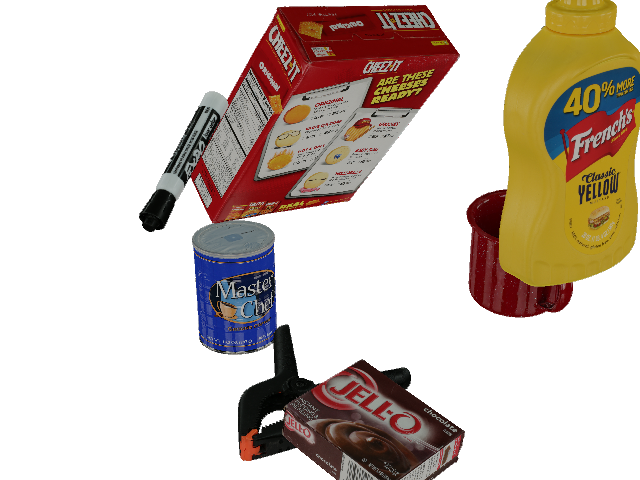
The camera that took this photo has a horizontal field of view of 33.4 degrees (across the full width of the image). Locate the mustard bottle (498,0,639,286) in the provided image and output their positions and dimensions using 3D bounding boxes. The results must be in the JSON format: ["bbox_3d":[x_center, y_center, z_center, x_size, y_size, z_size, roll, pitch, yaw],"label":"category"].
[{"bbox_3d":[0.157,-0.071,0.658,0.096,0.192,0.058,-17,29,-24],"label":"mustard bottle"}]

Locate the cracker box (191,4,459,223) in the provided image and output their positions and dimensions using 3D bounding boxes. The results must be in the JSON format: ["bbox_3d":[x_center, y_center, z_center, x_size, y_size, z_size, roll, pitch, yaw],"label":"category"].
[{"bbox_3d":[-0.003,-0.112,0.945,0.163,0.072,0.214,-10,-29,-36],"label":"cracker box"}]

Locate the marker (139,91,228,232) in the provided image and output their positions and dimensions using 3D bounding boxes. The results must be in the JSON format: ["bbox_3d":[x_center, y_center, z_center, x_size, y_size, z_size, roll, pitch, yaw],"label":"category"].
[{"bbox_3d":[-0.095,-0.055,0.744,0.020,0.121,0.020,16,-33,10],"label":"marker"}]

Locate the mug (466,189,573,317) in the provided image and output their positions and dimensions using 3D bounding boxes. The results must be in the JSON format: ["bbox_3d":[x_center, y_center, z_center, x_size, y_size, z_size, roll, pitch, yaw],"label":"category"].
[{"bbox_3d":[0.178,0.018,0.921,0.093,0.081,0.117,-17,36,-23],"label":"mug"}]

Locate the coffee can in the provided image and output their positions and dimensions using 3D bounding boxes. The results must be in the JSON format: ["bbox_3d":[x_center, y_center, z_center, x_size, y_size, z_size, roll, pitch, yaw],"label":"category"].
[{"bbox_3d":[-0.107,0.058,1.351,0.103,0.140,0.103,-1,24,0],"label":"coffee can"}]

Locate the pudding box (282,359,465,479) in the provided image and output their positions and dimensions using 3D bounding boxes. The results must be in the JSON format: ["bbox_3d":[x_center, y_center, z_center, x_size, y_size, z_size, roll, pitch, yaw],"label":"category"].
[{"bbox_3d":[0.040,0.150,0.828,0.114,0.039,0.089,34,44,32],"label":"pudding box"}]

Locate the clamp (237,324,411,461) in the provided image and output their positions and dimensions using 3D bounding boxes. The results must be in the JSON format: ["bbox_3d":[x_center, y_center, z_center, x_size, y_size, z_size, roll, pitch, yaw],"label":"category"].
[{"bbox_3d":[-0.010,0.160,1.086,0.165,0.036,0.209,13,29,19],"label":"clamp"}]
